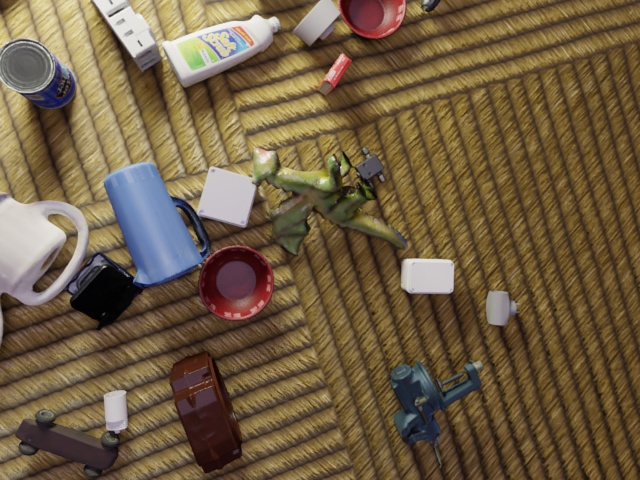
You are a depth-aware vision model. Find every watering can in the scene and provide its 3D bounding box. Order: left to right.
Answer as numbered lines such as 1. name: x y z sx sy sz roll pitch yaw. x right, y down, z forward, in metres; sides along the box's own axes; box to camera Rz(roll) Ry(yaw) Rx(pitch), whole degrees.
1. watering can: -0.620 0.056 1.014 0.223 0.104 0.349 37 83 -7

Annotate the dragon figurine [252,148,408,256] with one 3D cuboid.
1. dragon figurine: 0.003 -0.058 1.145 0.241 0.124 0.405 -34 115 12
